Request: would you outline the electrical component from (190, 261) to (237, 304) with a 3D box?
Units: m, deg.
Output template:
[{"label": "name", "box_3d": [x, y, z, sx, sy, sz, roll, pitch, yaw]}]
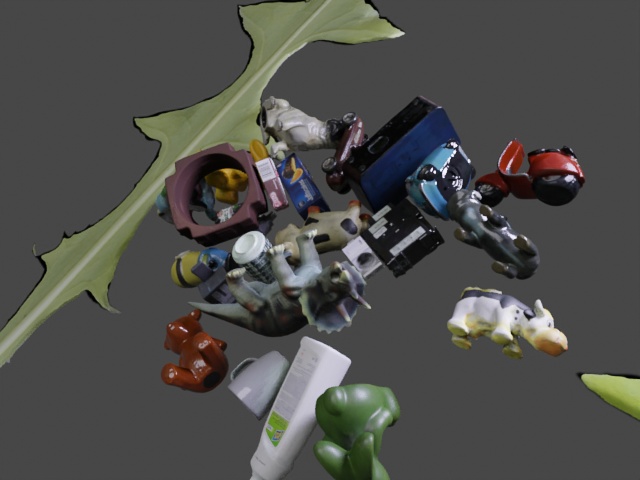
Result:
[{"label": "electrical component", "box_3d": [-0.214, 0.093, 1.122, 0.075, 0.119, 0.048, -40, 42, -3]}]

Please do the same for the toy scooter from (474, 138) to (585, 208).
[{"label": "toy scooter", "box_3d": [0.362, -0.123, 0.927, 0.184, 0.075, 0.135, -2, 53, 40]}]

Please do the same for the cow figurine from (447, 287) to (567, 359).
[{"label": "cow figurine", "box_3d": [0.279, 0.118, 0.790, 0.168, 0.068, 0.098, 4, 52, 37]}]

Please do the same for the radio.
[{"label": "radio", "box_3d": [0.160, -0.164, 1.060, 0.229, 0.131, 0.073, -43, 44, -3]}]

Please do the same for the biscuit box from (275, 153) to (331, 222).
[{"label": "biscuit box", "box_3d": [-0.040, -0.115, 1.214, 0.063, 0.059, 0.203, -35, 43, 6]}]

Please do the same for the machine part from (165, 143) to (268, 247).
[{"label": "machine part", "box_3d": [-0.228, -0.098, 1.195, 0.201, 0.087, 0.201, -20, 71, 4]}]

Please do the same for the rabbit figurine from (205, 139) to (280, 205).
[{"label": "rabbit figurine", "box_3d": [-0.172, -0.163, 1.333, 0.173, 0.121, 0.162, 7, 49, 23]}]

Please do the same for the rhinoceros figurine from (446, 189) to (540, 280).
[{"label": "rhinoceros figurine", "box_3d": [0.278, -0.017, 0.873, 0.190, 0.112, 0.073, 50, 119, 35]}]

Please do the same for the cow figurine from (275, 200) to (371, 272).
[{"label": "cow figurine", "box_3d": [-0.002, -0.003, 1.081, 0.195, 0.085, 0.127, -6, 51, 26]}]

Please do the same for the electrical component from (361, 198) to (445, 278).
[{"label": "electrical component", "box_3d": [0.146, -0.010, 0.996, 0.115, 0.058, 0.134, -36, 42, 2]}]

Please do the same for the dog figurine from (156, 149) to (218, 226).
[{"label": "dog figurine", "box_3d": [-0.339, -0.142, 1.372, 0.108, 0.191, 0.219, -28, 59, 22]}]

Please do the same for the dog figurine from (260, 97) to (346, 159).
[{"label": "dog figurine", "box_3d": [-0.034, -0.271, 1.269, 0.190, 0.121, 0.172, -6, 58, -23]}]

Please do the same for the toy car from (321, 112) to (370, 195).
[{"label": "toy car", "box_3d": [0.064, -0.194, 1.186, 0.053, 0.089, 0.202, 1, 55, 36]}]

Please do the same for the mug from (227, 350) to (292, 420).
[{"label": "mug", "box_3d": [-0.103, 0.245, 0.951, 0.107, 0.080, 0.110, -41, 37, -18]}]

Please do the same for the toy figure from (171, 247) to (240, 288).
[{"label": "toy figure", "box_3d": [-0.260, 0.063, 1.208, 0.180, 0.082, 0.089, -2, 53, 32]}]

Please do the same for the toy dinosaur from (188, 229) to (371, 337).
[{"label": "toy dinosaur", "box_3d": [-0.072, 0.114, 0.997, 0.405, 0.131, 0.192, -30, 85, 35]}]

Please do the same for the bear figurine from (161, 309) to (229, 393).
[{"label": "bear figurine", "box_3d": [-0.261, 0.205, 1.058, 0.120, 0.131, 0.196, -42, 48, -5]}]

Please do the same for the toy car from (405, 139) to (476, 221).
[{"label": "toy car", "box_3d": [0.214, -0.110, 1.002, 0.103, 0.109, 0.161, -13, 37, 50]}]

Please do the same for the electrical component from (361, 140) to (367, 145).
[{"label": "electrical component", "box_3d": [0.108, -0.158, 1.144, 0.045, 0.078, 0.102, -20, 35, 54]}]

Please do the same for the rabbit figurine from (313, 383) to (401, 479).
[{"label": "rabbit figurine", "box_3d": [0.060, 0.293, 0.754, 0.121, 0.159, 0.170, -19, 61, 9]}]
